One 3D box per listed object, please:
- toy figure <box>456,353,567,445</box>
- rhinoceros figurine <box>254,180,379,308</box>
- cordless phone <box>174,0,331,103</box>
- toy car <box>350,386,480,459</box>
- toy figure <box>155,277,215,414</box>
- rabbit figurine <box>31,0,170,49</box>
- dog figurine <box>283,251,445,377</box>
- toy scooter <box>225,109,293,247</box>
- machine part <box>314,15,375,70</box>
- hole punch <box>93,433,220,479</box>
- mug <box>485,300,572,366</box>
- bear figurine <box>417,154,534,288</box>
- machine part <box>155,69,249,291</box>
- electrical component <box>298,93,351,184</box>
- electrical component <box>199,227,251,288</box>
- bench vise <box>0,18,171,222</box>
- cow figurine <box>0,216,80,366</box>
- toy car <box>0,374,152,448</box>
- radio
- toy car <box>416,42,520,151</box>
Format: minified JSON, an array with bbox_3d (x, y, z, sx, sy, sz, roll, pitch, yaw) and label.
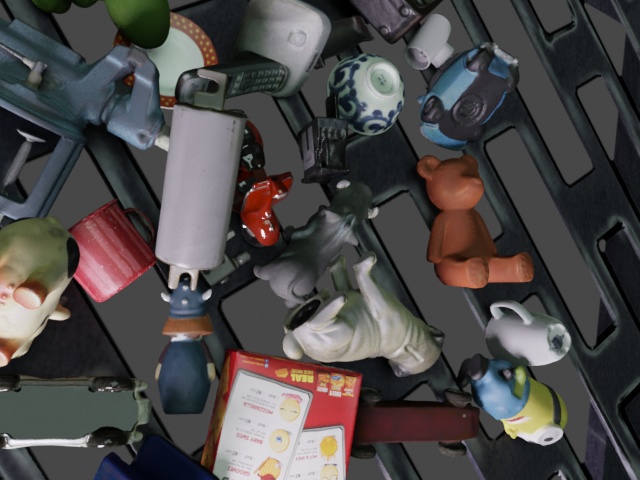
[{"bbox_3d":[0.284,0.226,0.780,0.180,0.082,0.089,38,71,-11],"label":"toy figure"},{"bbox_3d":[-0.001,-0.002,0.676,0.073,0.112,0.190,44,61,-8],"label":"rhinoceros figurine"},{"bbox_3d":[-0.088,-0.230,0.647,0.184,0.146,0.089,-28,75,-38],"label":"cordless phone"},{"bbox_3d":[0.122,0.243,0.723,0.202,0.053,0.089,5,86,-19],"label":"toy car"},{"bbox_3d":[-0.156,0.122,0.624,0.064,0.058,0.154,8,74,-29],"label":"toy figure"},{"bbox_3d":[-0.232,-0.302,0.604,0.170,0.159,0.121,42,59,-9],"label":"rabbit figurine"},{"bbox_3d":[0.060,0.131,0.683,0.172,0.121,0.190,-43,105,-14],"label":"dog figurine"},{"bbox_3d":[-0.085,-0.083,0.643,0.075,0.135,0.183,-24,90,-24],"label":"toy scooter"},{"bbox_3d":[0.009,-0.286,0.767,0.139,0.039,0.084,-23,86,-22],"label":"machine part"},{"bbox_3d":[-0.178,0.275,0.541,0.142,0.092,0.115,29,87,12],"label":"hole punch"},{"bbox_3d":[0.305,0.133,0.787,0.081,0.107,0.109,-30,96,-25],"label":"mug"},{"bbox_3d":[0.214,-0.034,0.766,0.120,0.132,0.195,0,88,-25],"label":"bear figurine"},{"bbox_3d":[-0.129,-0.058,0.583,0.079,0.079,0.243,7,104,-22],"label":"machine part"},{"bbox_3d":[0.005,-0.139,0.721,0.048,0.075,0.119,-2,87,-24],"label":"electrical component"},{"bbox_3d":[-0.136,0.027,0.666,0.094,0.021,0.063,-36,97,-24],"label":"electrical component"},{"bbox_3d":[-0.279,-0.110,0.580,0.223,0.129,0.240,29,91,-25],"label":"bench vise"},{"bbox_3d":[-0.289,0.051,0.517,0.085,0.195,0.127,35,35,-10],"label":"cow figurine"},{"bbox_3d":[-0.282,0.179,0.565,0.202,0.056,0.073,7,73,-23],"label":"toy car"},{"bbox_3d":[0.074,-0.403,0.774,0.229,0.073,0.131,44,50,-10],"label":"radio"},{"bbox_3d":[0.209,-0.223,0.798,0.109,0.161,0.103,15,34,-29],"label":"toy car"}]
